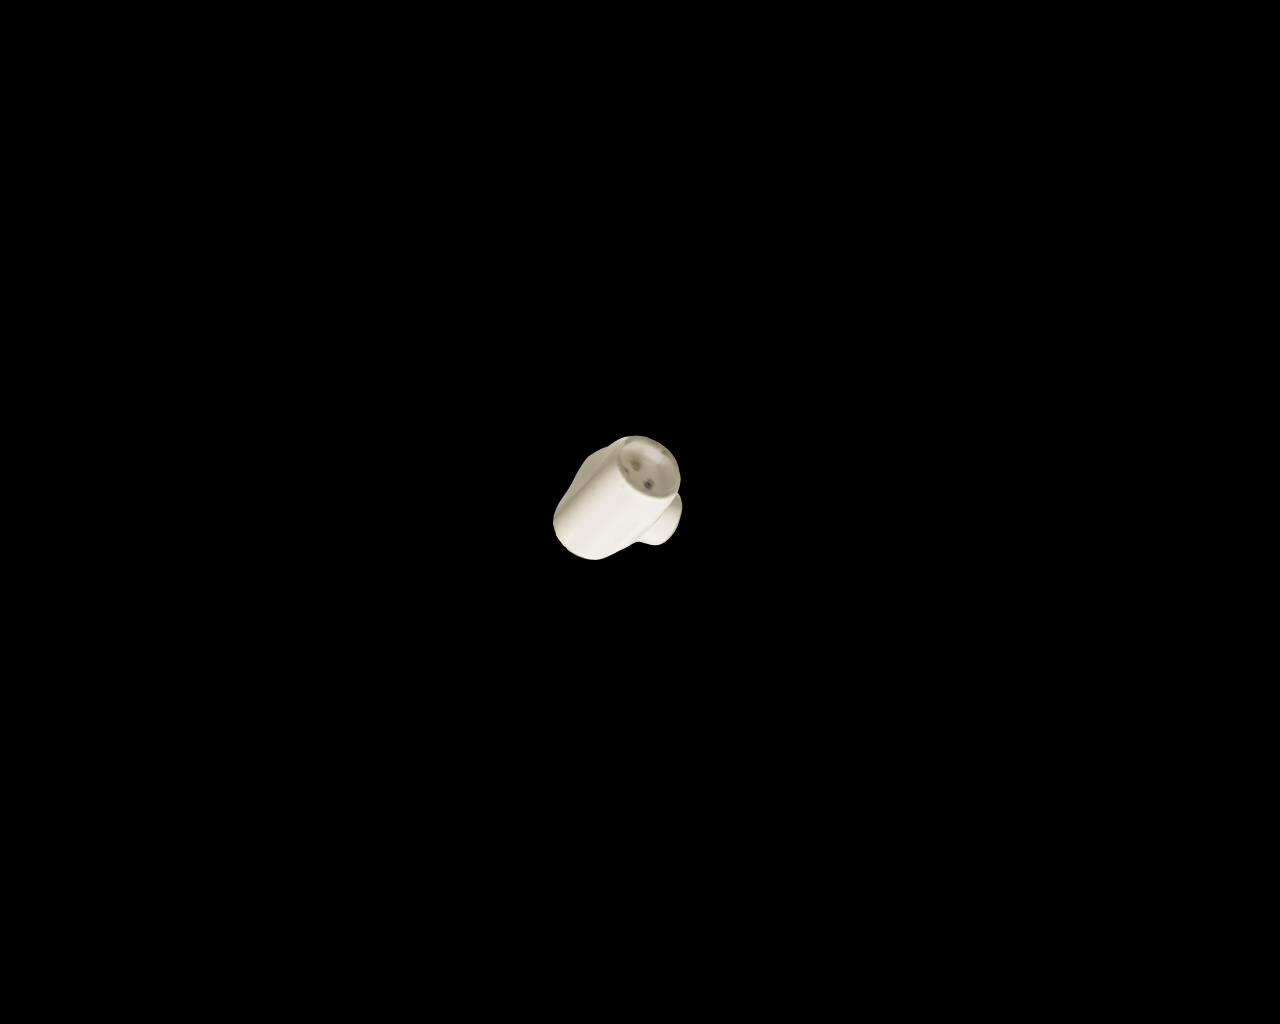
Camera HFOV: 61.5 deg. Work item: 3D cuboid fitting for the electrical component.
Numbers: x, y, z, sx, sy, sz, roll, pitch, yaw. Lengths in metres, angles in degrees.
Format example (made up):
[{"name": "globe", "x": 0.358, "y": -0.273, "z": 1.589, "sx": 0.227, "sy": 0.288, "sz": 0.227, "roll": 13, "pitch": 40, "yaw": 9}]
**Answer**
[{"name": "electrical component", "x": 0.001, "y": -0.003, "z": 0.650, "sx": 0.079, "sy": 0.043, "sz": 0.077, "roll": 20, "pitch": -40, "yaw": -25}]
